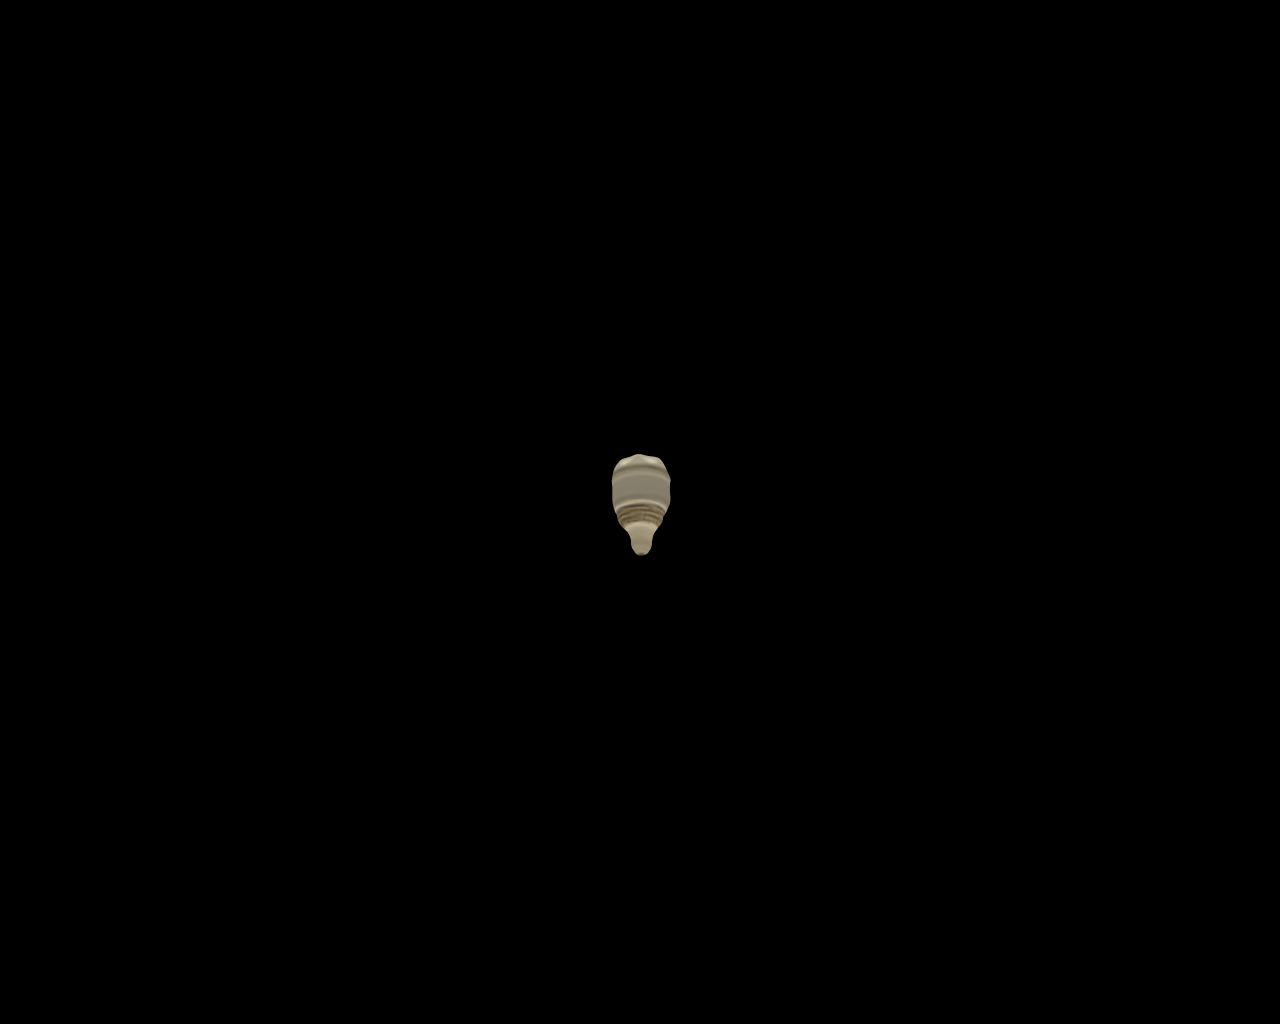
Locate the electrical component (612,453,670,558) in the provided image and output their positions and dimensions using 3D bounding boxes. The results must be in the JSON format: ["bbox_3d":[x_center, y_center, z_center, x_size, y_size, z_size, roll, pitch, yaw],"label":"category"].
[{"bbox_3d":[0.001,-0.003,0.650,0.035,0.061,0.035,0,-22,0],"label":"electrical component"}]
